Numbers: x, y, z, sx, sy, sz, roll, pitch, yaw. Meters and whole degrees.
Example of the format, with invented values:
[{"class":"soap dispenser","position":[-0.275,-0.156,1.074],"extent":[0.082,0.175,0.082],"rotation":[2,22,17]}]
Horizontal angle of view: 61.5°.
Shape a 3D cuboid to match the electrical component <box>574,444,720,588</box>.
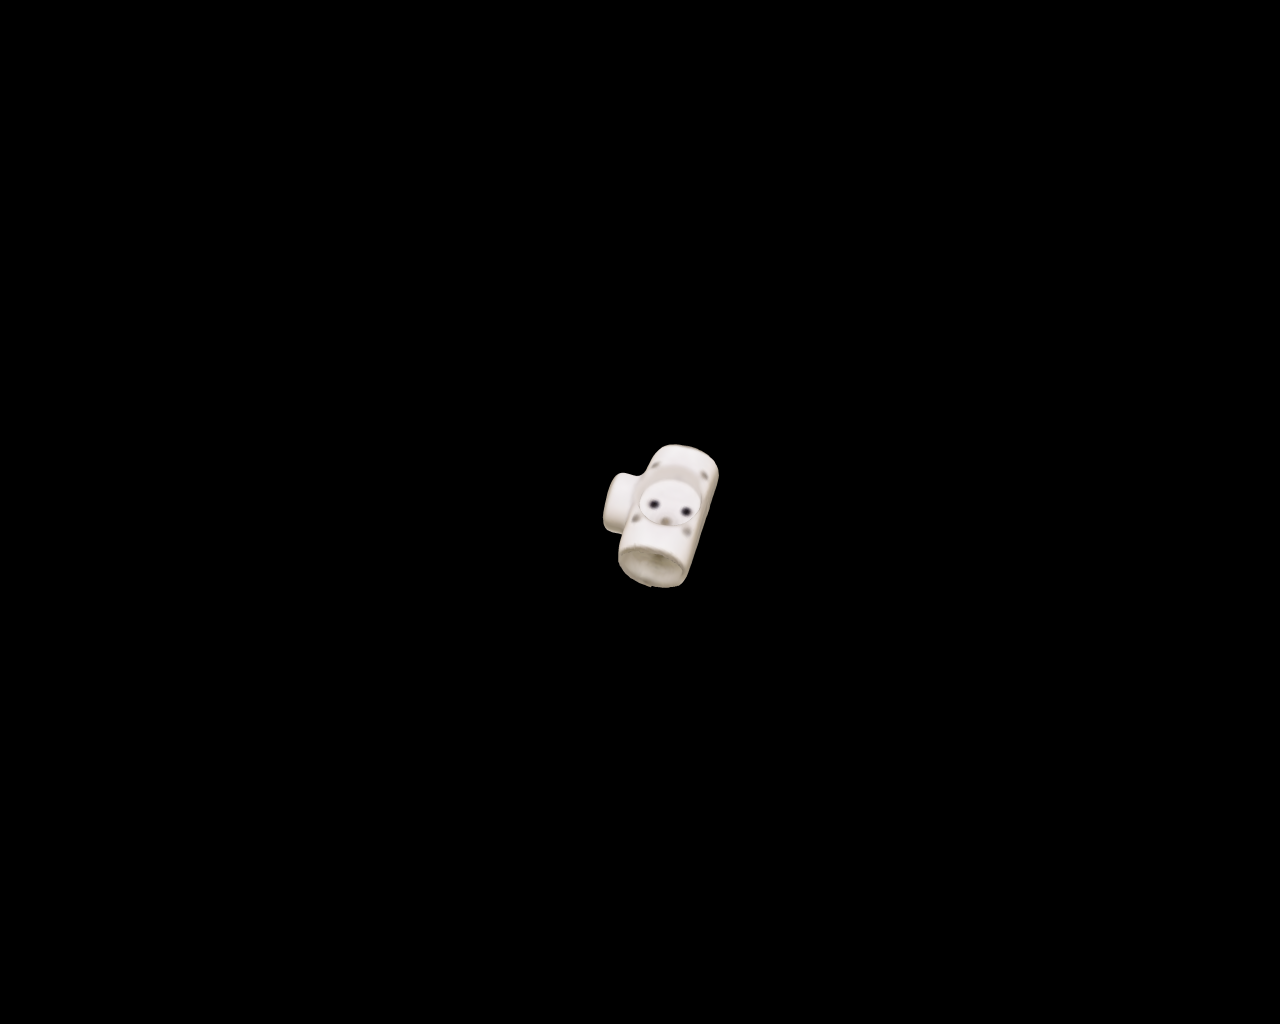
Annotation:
[{"class":"electrical component","position":[0.001,-0.003,0.650],"extent":[0.079,0.077,0.044],"rotation":[15,-32,9]}]
